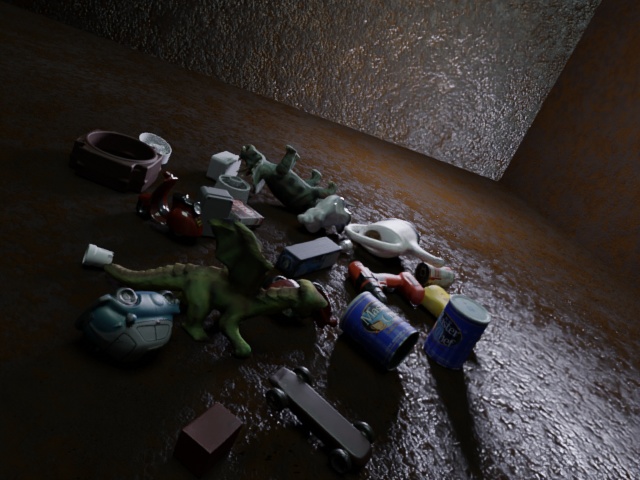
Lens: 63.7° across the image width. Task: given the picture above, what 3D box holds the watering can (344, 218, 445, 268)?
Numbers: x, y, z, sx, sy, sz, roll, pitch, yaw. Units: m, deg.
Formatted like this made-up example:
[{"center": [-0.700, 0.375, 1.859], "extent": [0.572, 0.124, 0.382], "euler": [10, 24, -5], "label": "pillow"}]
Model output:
[{"center": [0.244, 0.010, 1.583], "extent": [0.350, 0.103, 0.226], "euler": [20, 19, 28], "label": "watering can"}]

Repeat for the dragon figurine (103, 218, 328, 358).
[{"center": [-0.185, 0.059, 0.927], "extent": [0.410, 0.238, 0.124], "euler": [25, 26, -3], "label": "dragon figurine"}]

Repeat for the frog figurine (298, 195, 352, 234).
[{"center": [0.005, -0.079, 1.572], "extent": [0.159, 0.123, 0.137], "euler": [5, -6, -20], "label": "frog figurine"}]
